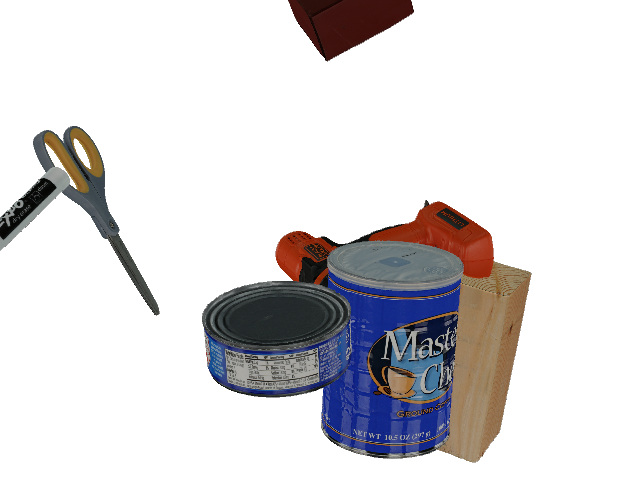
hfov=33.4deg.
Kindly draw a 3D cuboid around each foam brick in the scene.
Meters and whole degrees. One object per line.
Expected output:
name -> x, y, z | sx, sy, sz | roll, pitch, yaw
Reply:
foam brick -> 0.020, -0.179, 0.775 | 0.078, 0.053, 0.051 | -30, -34, -4

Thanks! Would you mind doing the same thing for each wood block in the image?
wood block -> 0.167, 0.131, 1.208 | 0.090, 0.206, 0.090 | 17, 22, 23

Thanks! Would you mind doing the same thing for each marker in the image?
marker -> -0.231, -0.013, 0.800 | 0.020, 0.020, 0.121 | 0, 39, 37

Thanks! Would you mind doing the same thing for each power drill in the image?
power drill -> 0.071, 0.024, 1.032 | 0.187, 0.057, 0.185 | -14, 29, -23

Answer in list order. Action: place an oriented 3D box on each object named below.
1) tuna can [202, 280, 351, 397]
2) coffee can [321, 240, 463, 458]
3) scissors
tuna can -> -0.024, 0.056, 0.616 | 0.086, 0.034, 0.086 | -2, 22, 1
coffee can -> 0.054, 0.081, 0.823 | 0.103, 0.140, 0.103 | 2, 17, -1
scissors -> -0.203, -0.029, 1.024 | 0.016, 0.201, 0.096 | -24, 26, 21
